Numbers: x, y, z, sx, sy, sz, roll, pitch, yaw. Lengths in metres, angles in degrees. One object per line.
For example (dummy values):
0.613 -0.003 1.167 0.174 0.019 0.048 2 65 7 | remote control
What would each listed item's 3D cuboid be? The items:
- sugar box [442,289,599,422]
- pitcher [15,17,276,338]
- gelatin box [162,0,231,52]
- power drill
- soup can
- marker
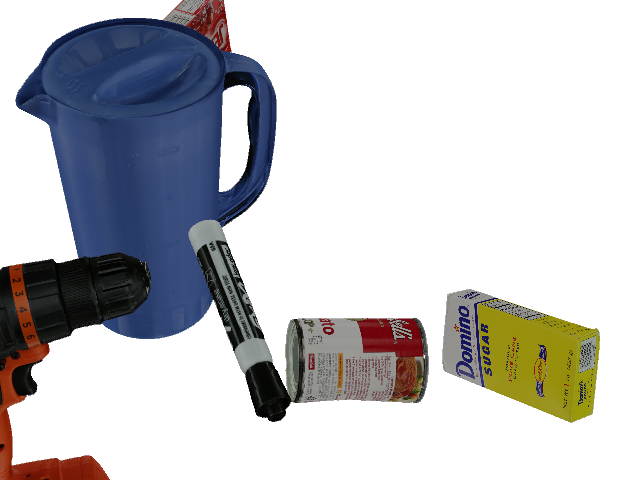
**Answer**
0.207 0.118 1.127 0.048 0.093 0.177 -11 18 -42 | sugar box
-0.129 -0.042 0.838 0.149 0.243 0.144 20 45 19 | pitcher
-0.119 -0.189 1.011 0.030 0.073 0.089 15 47 20 | gelatin box
-0.188 0.102 0.689 0.184 0.188 0.057 -12 26 -9 | power drill
0.027 0.095 0.845 0.102 0.068 0.068 1 0 -11 | soup can
-0.042 0.040 0.555 0.020 0.121 0.020 -17 -33 -12 | marker
